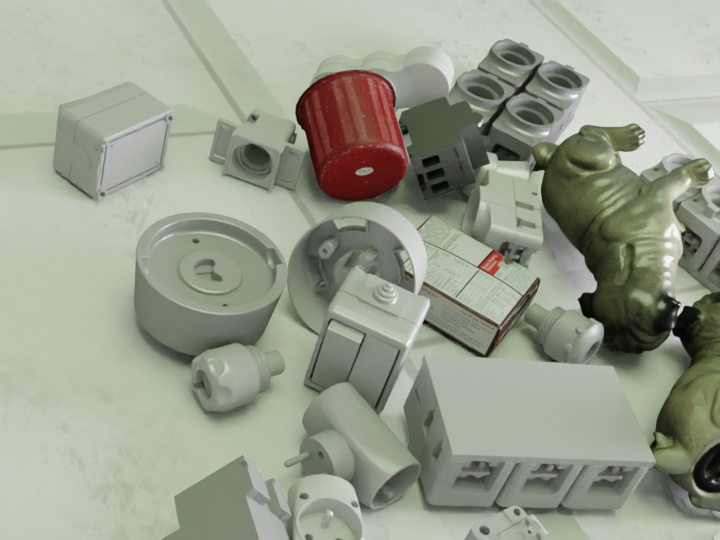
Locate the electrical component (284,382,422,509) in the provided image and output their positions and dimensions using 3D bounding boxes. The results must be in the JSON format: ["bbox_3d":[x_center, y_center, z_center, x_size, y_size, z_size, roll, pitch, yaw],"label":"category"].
[{"bbox_3d":[-0.013,0.122,0.708,0.079,0.044,0.077,-18,52,-38],"label":"electrical component"}]

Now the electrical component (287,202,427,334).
[{"bbox_3d":[0.000,0.000,0.818,0.099,0.099,0.064,27,34,9],"label":"electrical component"}]

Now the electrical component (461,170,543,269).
[{"bbox_3d":[0.124,-0.042,0.952,0.056,0.050,0.089,15,39,-7],"label":"electrical component"}]

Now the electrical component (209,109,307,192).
[{"bbox_3d":[-0.087,-0.108,0.947,0.081,0.042,0.063,21,37,0],"label":"electrical component"}]

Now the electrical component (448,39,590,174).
[{"bbox_3d":[0.157,-0.168,1.106,0.105,0.060,0.186,29,40,11],"label":"electrical component"}]

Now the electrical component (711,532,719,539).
[{"bbox_3d":[0.268,0.213,0.707,0.150,0.061,0.089,-19,52,-38],"label":"electrical component"}]

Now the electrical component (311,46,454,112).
[{"bbox_3d":[0.017,-0.169,1.023,0.138,0.052,0.073,-3,36,16],"label":"electrical component"}]

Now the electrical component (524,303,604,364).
[{"bbox_3d":[0.162,0.050,0.868,0.062,0.048,0.048,35,41,28],"label":"electrical component"}]

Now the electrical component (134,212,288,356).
[{"bbox_3d":[-0.112,0.015,0.778,0.108,0.060,0.108,12,39,-10],"label":"electrical component"}]

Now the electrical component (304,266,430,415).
[{"bbox_3d":[0.005,0.049,0.759,0.062,0.096,0.061,24,41,6],"label":"electrical component"}]

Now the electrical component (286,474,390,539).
[{"bbox_3d":[-0.006,0.171,0.655,0.079,0.044,0.077,11,40,-11],"label":"electrical component"}]

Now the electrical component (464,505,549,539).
[{"bbox_3d":[0.085,0.183,0.664,0.081,0.063,0.042,-15,52,-36],"label":"electrical component"}]

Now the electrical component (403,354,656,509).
[{"bbox_3d":[0.114,0.116,0.754,0.150,0.061,0.089,5,41,-17],"label":"electrical component"}]

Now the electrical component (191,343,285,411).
[{"bbox_3d":[-0.081,0.071,0.740,0.062,0.043,0.043,-15,50,-37],"label":"electrical component"}]

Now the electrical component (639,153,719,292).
[{"bbox_3d":[0.341,-0.043,1.036,0.089,0.061,0.150,-20,53,-38],"label":"electrical component"}]

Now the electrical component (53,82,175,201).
[{"bbox_3d":[-0.201,-0.112,0.887,0.061,0.061,0.096,35,41,18],"label":"electrical component"}]

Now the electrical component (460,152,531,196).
[{"bbox_3d":[0.127,-0.086,1.009,0.055,0.045,0.045,13,39,-8],"label":"electrical component"}]
